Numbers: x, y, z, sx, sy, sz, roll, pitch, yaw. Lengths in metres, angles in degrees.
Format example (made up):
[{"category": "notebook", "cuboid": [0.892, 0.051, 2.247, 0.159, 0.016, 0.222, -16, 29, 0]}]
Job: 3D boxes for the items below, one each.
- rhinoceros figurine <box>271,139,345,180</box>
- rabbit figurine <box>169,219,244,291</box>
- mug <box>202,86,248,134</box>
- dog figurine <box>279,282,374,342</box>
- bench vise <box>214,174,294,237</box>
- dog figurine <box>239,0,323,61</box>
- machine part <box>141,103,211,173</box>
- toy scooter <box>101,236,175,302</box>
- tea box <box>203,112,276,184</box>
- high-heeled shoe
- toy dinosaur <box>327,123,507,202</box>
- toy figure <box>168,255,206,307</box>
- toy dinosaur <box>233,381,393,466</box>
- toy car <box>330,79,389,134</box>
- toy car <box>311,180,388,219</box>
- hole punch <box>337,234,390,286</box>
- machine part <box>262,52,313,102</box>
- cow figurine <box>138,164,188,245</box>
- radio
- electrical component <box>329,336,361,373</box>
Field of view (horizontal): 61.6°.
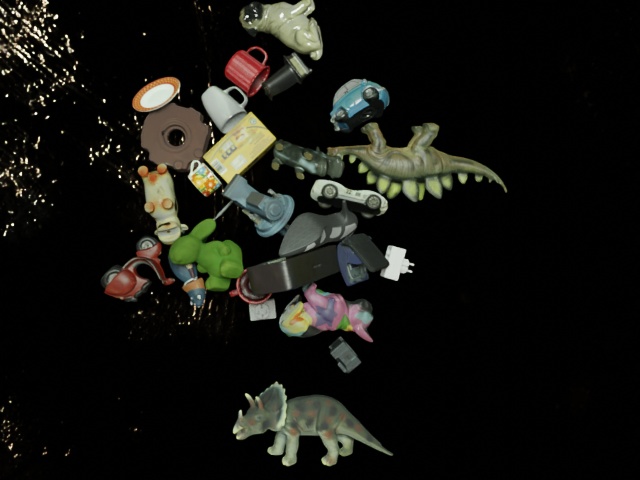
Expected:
[{"category": "rhinoceros figurine", "cuboid": [-0.032, -0.200, 1.365, 0.190, 0.112, 0.073, 17, 111, 9]}, {"category": "rabbit figurine", "cuboid": [-0.282, 0.027, 1.319, 0.170, 0.121, 0.159, 19, 55, -30]}, {"category": "mug", "cuboid": [-0.241, -0.342, 1.356, 0.107, 0.081, 0.109, 48, 111, 7]}, {"category": "dog figurine", "cuboid": [0.029, 0.206, 1.368, 0.219, 0.108, 0.191, 37, 87, -6]}, {"category": "bench vise", "cuboid": [-0.127, -0.060, 1.339, 0.240, 0.224, 0.129, 40, 69, -35]}, {"category": "dog figurine", "cuboid": [-0.098, -0.528, 1.371, 0.191, 0.121, 0.172, -13, 86, 10]}, {"category": "machine part", "cuboid": [-0.366, -0.260, 1.364, 0.179, 0.056, 0.179, 0, 89, -3]}, {"category": "toy scooter", "cuboid": [-0.447, 0.091, 1.351, 0.135, 0.075, 0.184, 44, 83, -2]}, {"category": "tea box", "cuboid": [-0.203, -0.230, 1.368, 0.169, 0.068, 0.098, -42, 93, -4]}, {"category": "high-heeled shoe", "cuboid": [-0.003, -0.004, 1.325, 0.249, 0.145, 0.086, -36, 58, -22]}, {"category": "toy dinosaur", "cuboid": [0.249, -0.199, 1.387, 0.472, 0.105, 0.198, 3, 97, 5]}, {"category": "toy figure", "cuboid": [-0.331, 0.096, 1.363, 0.058, 0.064, 0.154, -29, 91, -16]}, {"category": "toy dinosaur", "cuboid": [-0.017, 0.460, 1.364, 0.405, 0.131, 0.192, 1, 91, -10]}, {"category": "toy car", "cuboid": [0.091, -0.353, 1.381, 0.162, 0.109, 0.103, -30, 68, 8]}, {"category": "toy car", "cuboid": [0.076, -0.105, 1.383, 0.202, 0.073, 0.056, 13, 67, -4]}, {"category": "hole punch", "cuboid": [0.097, 0.050, 1.365, 0.092, 0.142, 0.116, -45, 72, 31]}, {"category": "machine part", "cuboid": [-0.092, -0.421, 1.389, 0.139, 0.039, 0.084, -43, 101, -12]}, {"category": "cow figurine", "cuboid": [-0.391, -0.080, 1.341, 0.085, 0.127, 0.195, -14, 77, -4]}, {"category": "radio", "cuboid": [-0.062, 0.071, 1.295, 0.131, 0.229, 0.073, -11, 91, 34]}, {"category": "electrical component", "cuboid": [0.063, 0.294, 1.362, 0.048, 0.119, 0.075, -41, 90, -2]}]
